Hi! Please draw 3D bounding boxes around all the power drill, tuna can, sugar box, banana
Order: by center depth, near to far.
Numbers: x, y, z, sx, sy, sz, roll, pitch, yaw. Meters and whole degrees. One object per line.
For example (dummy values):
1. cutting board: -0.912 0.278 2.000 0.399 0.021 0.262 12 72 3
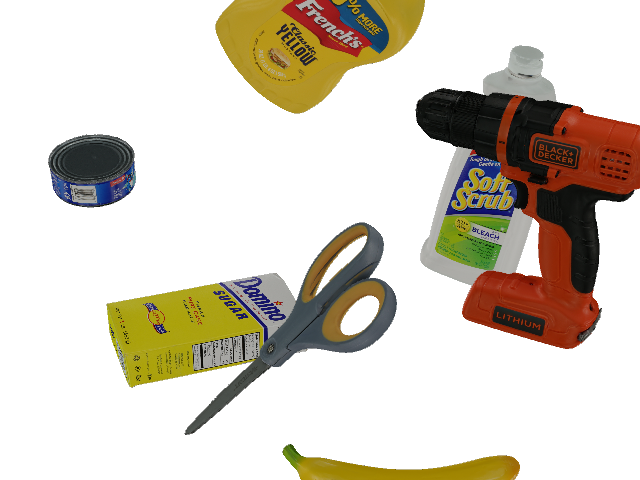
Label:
1. power drill: 0.154 -0.019 0.818 0.185 0.188 0.057 17 34 26
2. banana: 0.069 0.191 0.854 0.197 0.037 0.069 6 38 -6
3. sugar box: -0.109 0.083 1.026 0.176 0.048 0.093 -13 33 -16
4. tuna can: -0.231 -0.071 1.085 0.086 0.034 0.086 1 39 -1

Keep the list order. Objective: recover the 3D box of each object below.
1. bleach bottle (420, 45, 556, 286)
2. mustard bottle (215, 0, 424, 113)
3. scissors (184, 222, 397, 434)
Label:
1. bleach bottle: 0.168 -0.073 1.044 0.103 0.251 0.068 21 38 19
2. mustard bottle: 0.014 -0.162 0.735 0.192 0.096 0.058 -25 23 47
3. scissors: -0.017 0.078 0.707 0.016 0.202 0.096 29 12 -37
